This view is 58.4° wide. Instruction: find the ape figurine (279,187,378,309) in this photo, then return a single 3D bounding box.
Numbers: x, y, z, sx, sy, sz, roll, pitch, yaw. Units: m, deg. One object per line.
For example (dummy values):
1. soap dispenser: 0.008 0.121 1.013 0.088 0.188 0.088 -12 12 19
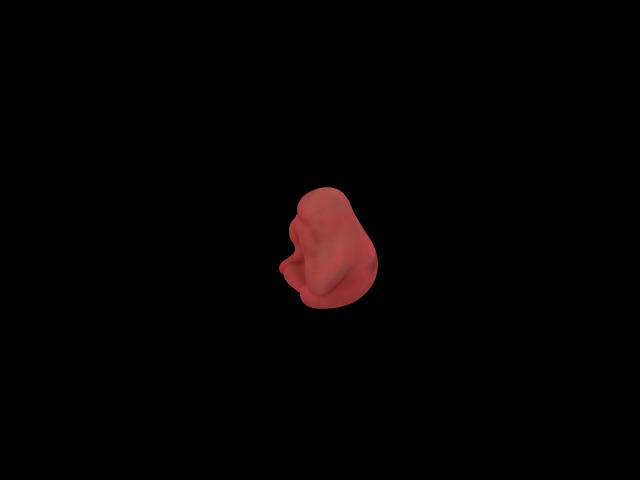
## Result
1. ape figurine: 0.004 0.001 0.400 0.076 0.092 0.078 6 43 7
